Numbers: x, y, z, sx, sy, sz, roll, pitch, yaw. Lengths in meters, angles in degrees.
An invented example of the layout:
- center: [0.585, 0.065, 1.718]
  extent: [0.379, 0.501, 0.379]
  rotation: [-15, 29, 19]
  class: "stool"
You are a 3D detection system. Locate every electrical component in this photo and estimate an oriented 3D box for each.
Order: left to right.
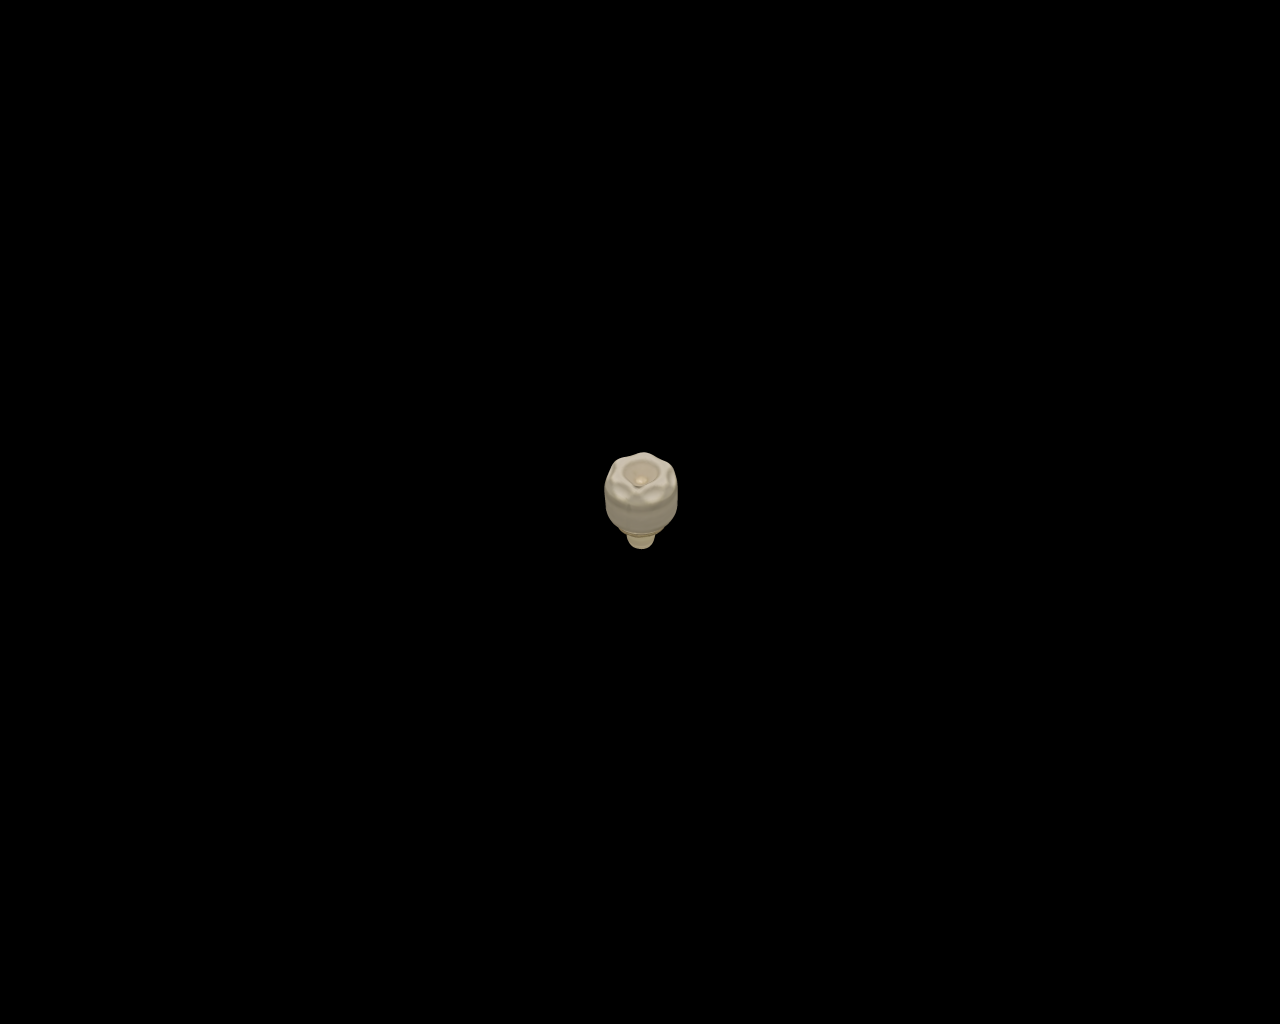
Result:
- center: [0.001, -0.003, 0.650]
  extent: [0.043, 0.062, 0.043]
  rotation: [0, 44, 0]
  class: "electrical component"
